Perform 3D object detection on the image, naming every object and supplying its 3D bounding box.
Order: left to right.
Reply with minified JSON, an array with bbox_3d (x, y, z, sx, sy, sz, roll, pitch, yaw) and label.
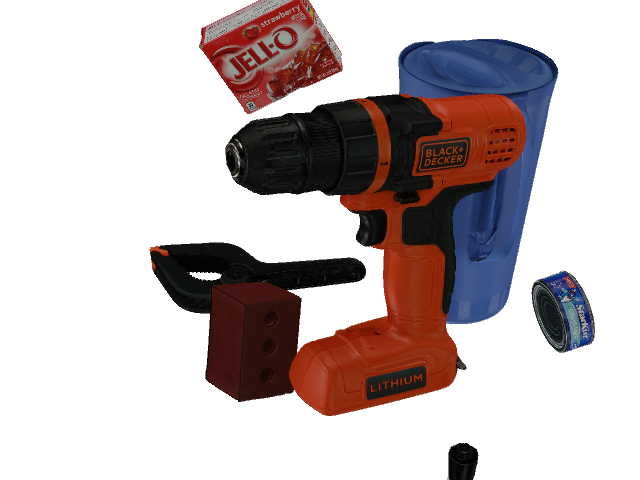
[{"bbox_3d":[-0.079,0.051,1.029,0.210,0.036,0.164,12,38,17],"label":"clamp"},{"bbox_3d":[-0.052,0.075,0.814,0.052,0.078,0.051,-4,15,-35],"label":"foam brick"},{"bbox_3d":[-0.038,-0.147,0.826,0.089,0.030,0.073,-22,-51,17],"label":"gelatin box"},{"bbox_3d":[0.028,0.007,0.617,0.184,0.188,0.057,-8,31,-26],"label":"power drill"},{"bbox_3d":[0.089,0.178,0.702,0.020,0.121,0.020,1,36,-1],"label":"marker"},{"bbox_3d":[0.129,-0.045,0.940,0.145,0.243,0.149,18,34,25],"label":"pitcher"},{"bbox_3d":[0.265,0.079,1.170,0.033,0.086,0.086,-17,3,-9],"label":"tuna can"}]
